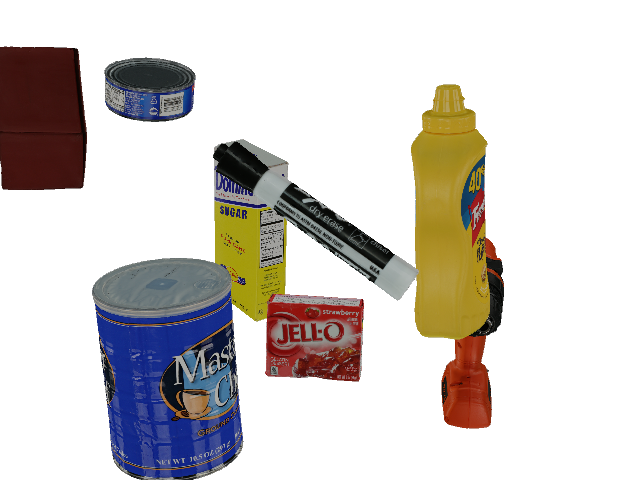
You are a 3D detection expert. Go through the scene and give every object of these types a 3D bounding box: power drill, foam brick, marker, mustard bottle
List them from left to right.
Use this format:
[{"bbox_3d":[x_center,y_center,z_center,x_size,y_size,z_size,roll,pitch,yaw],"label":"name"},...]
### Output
[{"bbox_3d":[-0.176,-0.077,0.669,0.051,0.078,0.053,-2,-38,-17],"label":"foam brick"},{"bbox_3d":[-0.004,-0.012,0.544,0.121,0.020,0.020,35,4,6],"label":"marker"},{"bbox_3d":[0.102,-0.026,0.838,0.058,0.192,0.096,3,19,21],"label":"mustard bottle"},{"bbox_3d":[0.168,0.108,1.165,0.057,0.188,0.184,5,25,5],"label":"power drill"}]

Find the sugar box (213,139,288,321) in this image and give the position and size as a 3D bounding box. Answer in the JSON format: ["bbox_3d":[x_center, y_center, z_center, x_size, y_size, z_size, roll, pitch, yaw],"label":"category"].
[{"bbox_3d":[-0.077,-0.012,1.152,0.048,0.176,0.093,-17,29,-31],"label":"sugar box"}]

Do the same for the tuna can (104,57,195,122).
[{"bbox_3d":[-0.163,-0.144,1.019,0.086,0.034,0.086,5,28,-3],"label":"tuna can"}]

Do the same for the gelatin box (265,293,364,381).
[{"bbox_3d":[-0.006,0.090,0.985,0.089,0.073,0.030,3,14,5],"label":"gelatin box"}]

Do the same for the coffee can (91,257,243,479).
[{"bbox_3d":[-0.114,0.096,0.811,0.103,0.140,0.103,-2,19,1],"label":"coffee can"}]
